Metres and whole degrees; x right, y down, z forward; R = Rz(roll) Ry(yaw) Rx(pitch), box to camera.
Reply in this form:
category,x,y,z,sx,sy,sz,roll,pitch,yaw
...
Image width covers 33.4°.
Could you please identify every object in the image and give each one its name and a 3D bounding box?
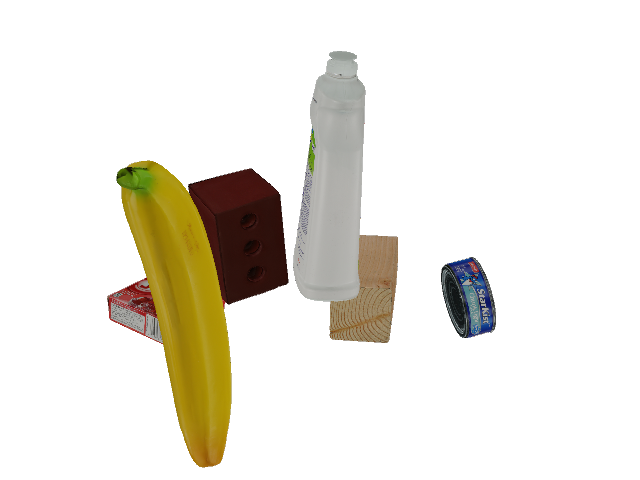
category,x,y,z,sx,sy,sz,roll,pitch,yaw
bleach bottle,0.014,-0.069,1.108,0.068,0.251,0.102,0,28,-10
wood block,0.070,0.070,1.645,0.091,0.090,0.206,3,22,6
gelatin box,-0.148,0.065,1.028,0.089,0.030,0.073,20,29,30
banana,-0.079,0.032,0.583,0.037,0.198,0.069,-1,33,17
tuna can,0.161,0.063,1.171,0.033,0.086,0.086,-14,2,-7
foam brick,-0.059,-0.004,0.781,0.053,0.078,0.051,-18,33,-21
